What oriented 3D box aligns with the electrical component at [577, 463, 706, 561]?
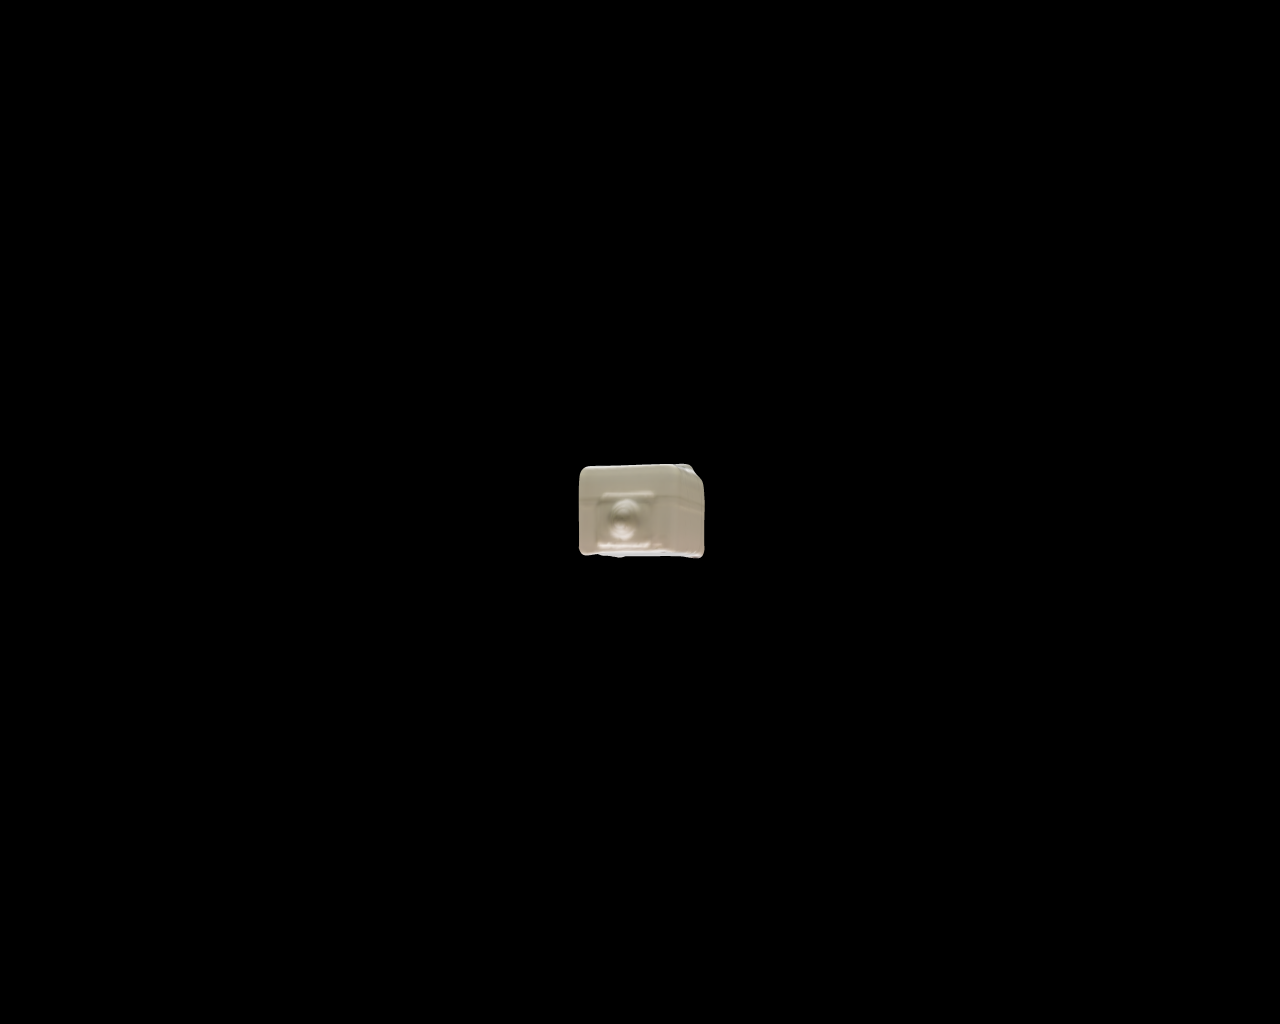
[{"bbox_3d":[0.001,-0.003,0.650,0.062,0.061,0.096,-1,-5,15],"label":"electrical component"}]
